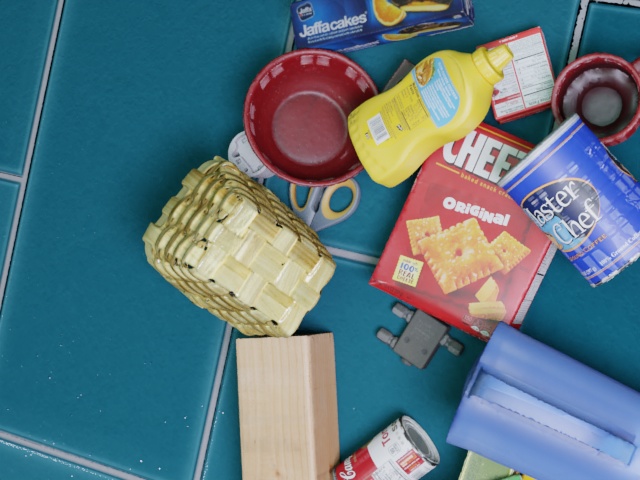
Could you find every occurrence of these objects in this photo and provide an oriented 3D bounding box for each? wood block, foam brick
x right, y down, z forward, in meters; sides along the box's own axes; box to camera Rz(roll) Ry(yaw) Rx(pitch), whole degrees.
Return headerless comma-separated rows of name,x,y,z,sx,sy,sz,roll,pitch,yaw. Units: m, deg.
wood block,-0.034,0.211,1.215,0.090,0.090,0.206,-5,86,20
foam brick,0.116,-0.157,1.197,0.078,0.051,0.053,39,101,17

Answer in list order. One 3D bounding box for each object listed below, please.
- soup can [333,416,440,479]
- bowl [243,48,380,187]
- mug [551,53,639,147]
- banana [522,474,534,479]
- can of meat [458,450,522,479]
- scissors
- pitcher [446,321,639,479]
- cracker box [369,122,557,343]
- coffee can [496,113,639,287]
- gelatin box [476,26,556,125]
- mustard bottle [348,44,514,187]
soup can,0.074,0.251,1.185,0.102,0.068,0.068,-41,75,14
bowl,-0.009,-0.134,1.222,0.162,0.055,0.162,1,81,-6
mug,0.302,-0.150,1.111,0.117,0.081,0.093,-46,74,13
banana,0.238,0.324,1.129,0.070,0.037,0.198,-24,73,50
can of meat,0.180,0.254,1.137,0.057,0.083,0.102,19,94,19
scissors,-0.008,0.002,1.255,0.096,0.016,0.202,10,91,21
pitcher,0.252,0.185,1.025,0.243,0.149,0.145,24,130,14
cracker box,0.173,-0.012,1.159,0.164,0.072,0.214,26,96,19
coffee can,0.258,-0.039,1.045,0.103,0.102,0.140,-43,87,13
gelatin box,0.219,-0.180,1.172,0.073,0.030,0.089,-16,82,17
mustard bottle,0.122,-0.144,1.125,0.192,0.058,0.096,-35,58,27
